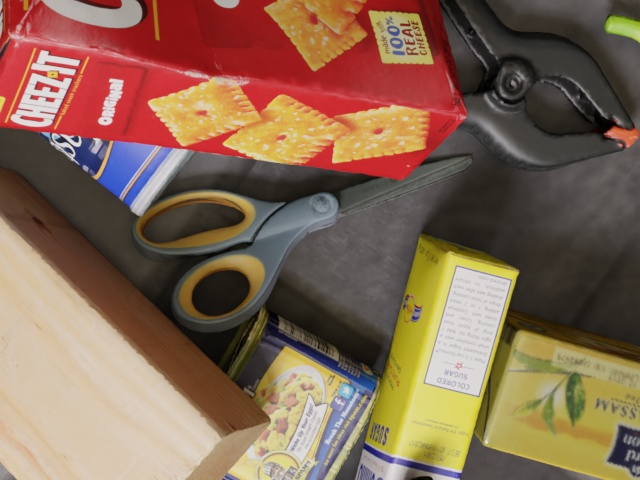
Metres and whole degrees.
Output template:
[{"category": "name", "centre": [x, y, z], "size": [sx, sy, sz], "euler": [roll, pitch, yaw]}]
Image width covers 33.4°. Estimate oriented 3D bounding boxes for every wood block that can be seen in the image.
[{"category": "wood block", "centre": [-0.136, 0.057, 0.551], "size": [0.206, 0.090, 0.090], "euler": [42, 95, 13]}]

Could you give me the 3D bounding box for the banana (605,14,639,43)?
[{"category": "banana", "centre": [0.226, -0.046, 0.622], "size": [0.070, 0.037, 0.198], "euler": [-17, 96, 16]}]

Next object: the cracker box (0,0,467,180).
[{"category": "cracker box", "centre": [-0.047, -0.124, 0.505], "size": [0.213, 0.072, 0.164], "euler": [6, 60, -28]}]

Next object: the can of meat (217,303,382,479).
[{"category": "can of meat", "centre": [-0.024, 0.099, 0.611], "size": [0.084, 0.057, 0.102], "euler": [30, 94, -8]}]

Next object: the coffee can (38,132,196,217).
[{"category": "coffee can", "centre": [-0.117, -0.095, 0.561], "size": [0.140, 0.103, 0.103], "euler": [39, 93, -6]}]

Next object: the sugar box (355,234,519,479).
[{"category": "sugar box", "centre": [0.058, 0.089, 0.596], "size": [0.048, 0.093, 0.176], "euler": [17, 95, -5]}]

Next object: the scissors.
[{"category": "scissors", "centre": [-0.004, 0.001, 0.599], "size": [0.201, 0.016, 0.096], "euler": [-5, 61, -5]}]

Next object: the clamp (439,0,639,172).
[{"category": "clamp", "centre": [0.095, -0.081, 0.607], "size": [0.171, 0.039, 0.120], "euler": [31, 95, -6]}]

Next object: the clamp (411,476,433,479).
[{"category": "clamp", "centre": [0.023, 0.228, 0.552], "size": [0.210, 0.036, 0.164], "euler": [-32, 104, 1]}]
